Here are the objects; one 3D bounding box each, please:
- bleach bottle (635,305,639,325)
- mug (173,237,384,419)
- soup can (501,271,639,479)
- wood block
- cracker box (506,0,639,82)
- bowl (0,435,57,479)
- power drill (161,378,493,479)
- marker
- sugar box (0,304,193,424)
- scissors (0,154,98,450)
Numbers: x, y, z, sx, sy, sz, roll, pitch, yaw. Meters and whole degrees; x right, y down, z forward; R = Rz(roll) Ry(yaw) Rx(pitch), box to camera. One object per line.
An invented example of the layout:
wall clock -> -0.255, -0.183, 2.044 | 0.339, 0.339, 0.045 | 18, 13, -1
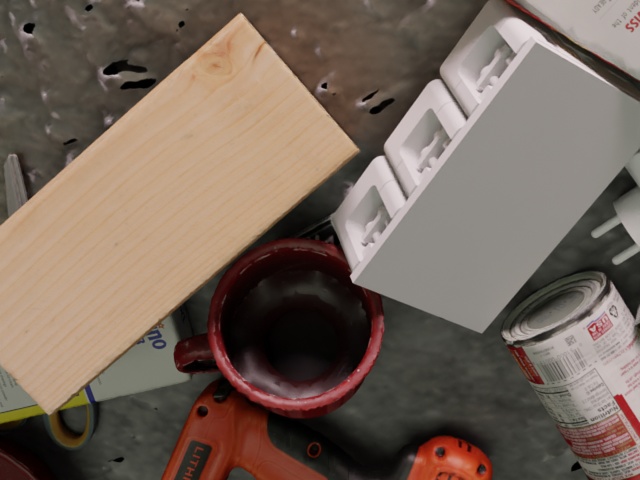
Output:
bleach bottle -> 0.286, 0.073, 0.540 | 0.251, 0.102, 0.068 | 22, 115, 9
mug -> -0.023, 0.057, 0.594 | 0.117, 0.081, 0.093 | -14, 73, -2
soup can -> 0.152, 0.077, 0.585 | 0.069, 0.068, 0.102 | -29, 101, 22
wood block -> -0.088, -0.016, 0.565 | 0.206, 0.090, 0.091 | -41, 97, 5
cracker box -> 0.190, -0.147, 0.488 | 0.213, 0.072, 0.164 | 31, 116, 0
bowl -> -0.231, 0.188, 0.730 | 0.162, 0.055, 0.162 | 5, 112, 12
power drill -> -0.009, 0.180, 0.654 | 0.187, 0.057, 0.184 | 23, 96, 3
marker -> -0.004, 0.001, 0.622 | 0.121, 0.020, 0.020 | -29, 102, 22
sugar box -> -0.171, 0.057, 0.655 | 0.176, 0.048, 0.093 | -13, 106, 4
scissors -> -0.202, 0.048, 0.691 | 0.096, 0.016, 0.202 | -11, 107, 17
